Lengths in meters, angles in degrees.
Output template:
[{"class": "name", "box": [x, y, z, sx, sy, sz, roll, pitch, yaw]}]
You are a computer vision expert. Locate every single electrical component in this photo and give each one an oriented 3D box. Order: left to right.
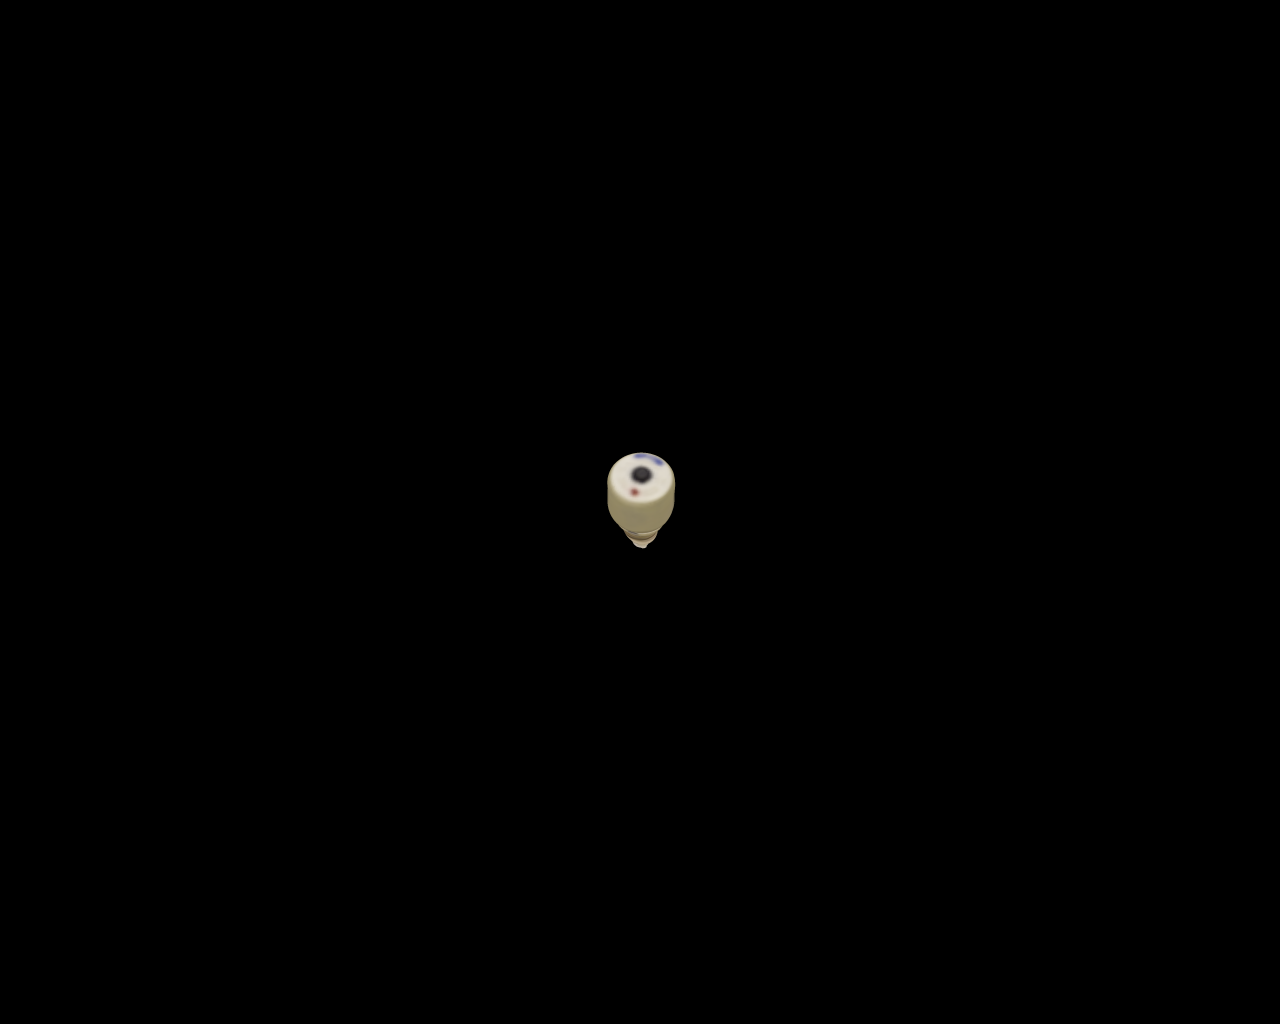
[{"class": "electrical component", "box": [0.001, -0.003, 0.650, 0.040, 0.040, 0.078, 0, -34, 0]}]
